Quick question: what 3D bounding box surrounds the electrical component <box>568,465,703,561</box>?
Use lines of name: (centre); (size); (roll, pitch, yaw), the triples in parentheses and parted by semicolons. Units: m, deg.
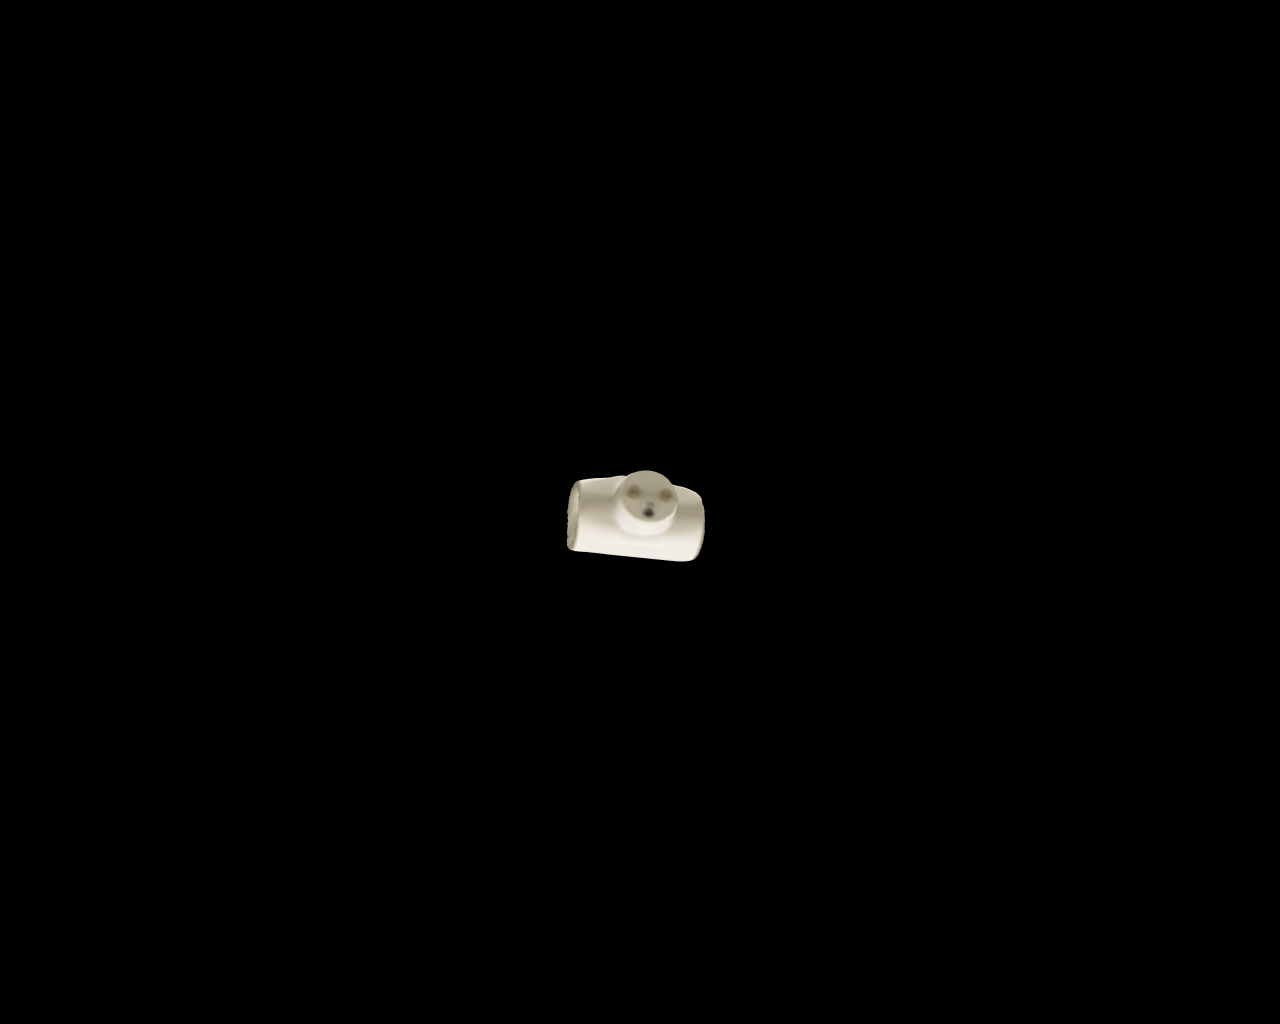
electrical component: (0.001, -0.003, 0.650); (0.077, 0.043, 0.079); (6, -28, -12)
